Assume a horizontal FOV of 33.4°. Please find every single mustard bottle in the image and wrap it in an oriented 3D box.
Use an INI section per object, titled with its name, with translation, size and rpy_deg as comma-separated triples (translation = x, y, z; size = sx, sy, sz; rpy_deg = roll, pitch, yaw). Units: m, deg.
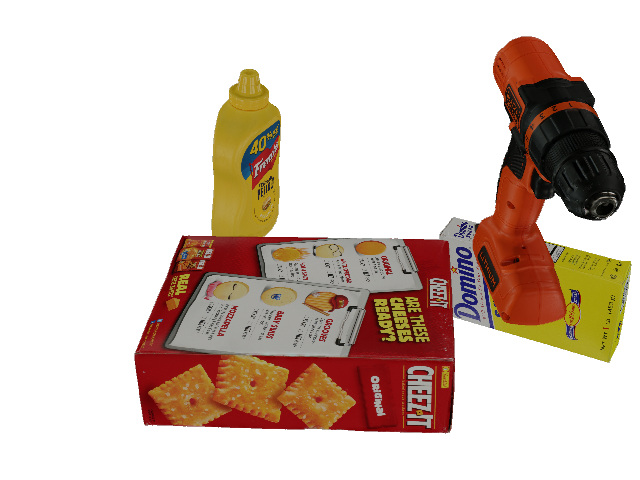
[mustard bottle]
translation = -0.077, -0.092, 1.128
size = 0.058, 0.192, 0.096
rpy_deg = 21, 39, 23

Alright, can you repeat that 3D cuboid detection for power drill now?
[power drill]
translation = 0.161, -0.028, 0.774
size = 0.057, 0.188, 0.184
rpy_deg = -3, 41, -7

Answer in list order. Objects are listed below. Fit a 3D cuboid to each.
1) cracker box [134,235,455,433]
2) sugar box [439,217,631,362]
[cracker box]
translation = -0.012, 0.065, 0.781
size = 0.214, 0.072, 0.164
rpy_deg = 1, 30, 5
[sugar box]
translation = 0.196, 0.045, 1.006
size = 0.176, 0.093, 0.048
rpy_deg = 13, 34, 21
